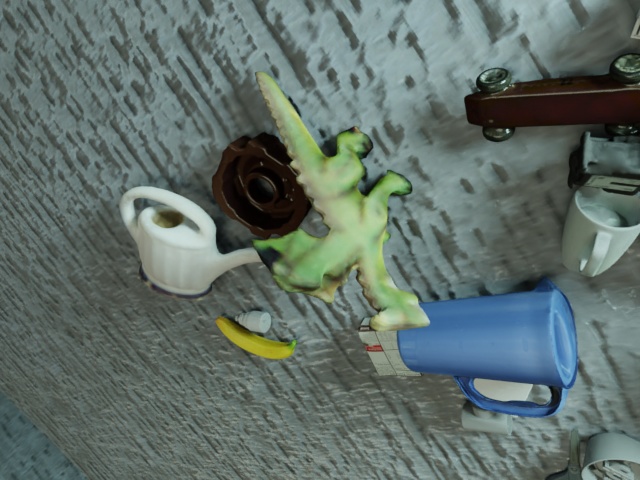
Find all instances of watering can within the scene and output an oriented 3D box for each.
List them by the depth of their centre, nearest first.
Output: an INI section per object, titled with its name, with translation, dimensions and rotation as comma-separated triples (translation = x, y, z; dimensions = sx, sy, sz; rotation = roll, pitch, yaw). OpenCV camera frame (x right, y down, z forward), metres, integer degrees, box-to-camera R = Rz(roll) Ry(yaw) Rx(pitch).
[watering can]
translation = -0.231, 0.028, 0.960
dimensions = 0.349, 0.106, 0.219
rotation = 25, 131, 13

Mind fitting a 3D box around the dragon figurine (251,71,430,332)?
[dragon figurine]
translation = 0.002, -0.035, 0.700
dimensions = 0.409, 0.248, 0.120
rotation = 43, 136, -6
